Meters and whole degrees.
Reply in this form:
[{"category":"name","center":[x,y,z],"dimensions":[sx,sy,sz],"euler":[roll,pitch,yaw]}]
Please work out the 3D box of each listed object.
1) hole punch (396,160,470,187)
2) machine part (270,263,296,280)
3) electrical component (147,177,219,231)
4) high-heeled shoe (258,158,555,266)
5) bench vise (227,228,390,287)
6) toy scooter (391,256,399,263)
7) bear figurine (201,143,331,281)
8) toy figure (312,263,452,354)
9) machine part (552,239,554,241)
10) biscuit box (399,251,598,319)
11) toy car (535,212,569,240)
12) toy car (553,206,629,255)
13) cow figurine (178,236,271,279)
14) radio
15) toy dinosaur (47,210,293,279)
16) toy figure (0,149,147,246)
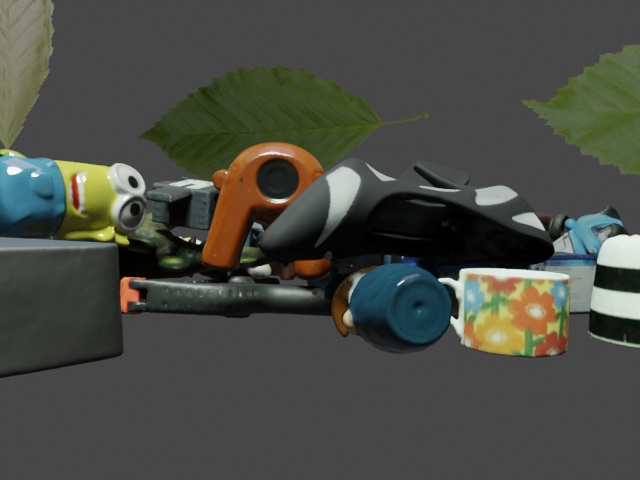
[{"category":"hole punch","center":[0.179,-0.062,0.903],"dimensions":[0.142,0.092,0.116],"euler":[25,48,27]},{"category":"machine part","center":[-0.022,0.033,0.885],"dimensions":[0.179,0.056,0.179],"euler":[1,0,0]},{"category":"electrical component","center":[-0.152,-0.041,0.616],"dimensions":[0.075,0.047,0.119],"euler":[8,16,9]},{"category":"high-heeled shoe","center":[0.079,0.003,0.411],"dimensions":[0.145,0.086,0.249],"euler":[42,44,21]},{"category":"bench vise","center":[-0.003,0.009,0.699],"dimensions":[0.241,0.128,0.223],"euler":[5,0,9]},{"category":"toy scooter","center":[0.173,0.034,0.659],"dimensions":[0.135,0.075,0.183],"euler":[4,-2,27]},{"category":"bear figurine","center":[-0.046,-0.031,0.550],"dimensions":[0.120,0.132,0.196],"euler":[7,-3,-5]},{"category":"toy figure","center":[0.038,0.045,0.380],"dimensions":[0.064,0.057,0.154],"euler":[9,-5,-13]},{"category":"machine part","center":[0.322,0.014,0.833],"dimensions":[0.079,0.079,0.243],"euler":[0,14,-21]},{"category":"biscuit box","center":[0.177,0.042,0.525],"dimensions":[0.203,0.059,0.063],"euler":[1,3,-17]},{"category":"toy car","center":[0.255,-0.018,0.706],"dimensions":[0.089,0.053,0.202],"euler":[18,14,38]},{"category":"toy car","center":[0.332,0.029,0.657],"dimensions":[0.103,0.109,0.161],"euler":[-24,1,29]},{"category":"cow figurine","center":[-0.164,0.029,0.795],"dimensions":[0.168,0.068,0.098],"euler":[2,6,26]},{"category":"radio","center":[-0.241,0.035,0.344],"dimensions":[0.230,0.073,0.131],"euler":[0,1,40]},{"category":"toy dinosaur","center":[-0.239,0.016,0.657],"dimensions":[0.472,0.105,0.198],"euler":[-3,10,9]},{"category":"toy figure","center":[-0.249,-0.041,0.501],"dimensions":[0.089,0.082,0.180],"euler":[25,20,39]}]
